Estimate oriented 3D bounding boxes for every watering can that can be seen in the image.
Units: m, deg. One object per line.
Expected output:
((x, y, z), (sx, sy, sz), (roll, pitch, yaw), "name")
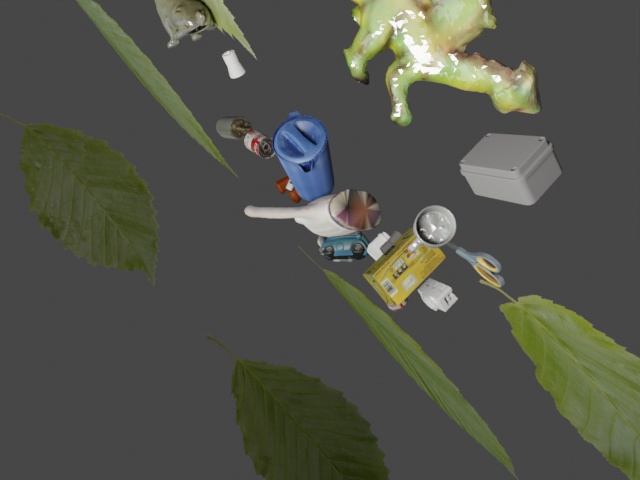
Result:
((0.004, -0.066, 1.310), (0.223, 0.347, 0.105), (-13, 76, 56), "watering can")

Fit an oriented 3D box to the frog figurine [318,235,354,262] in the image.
((0.054, 0.025, 1.702), (0.137, 0.125, 0.156), (27, 153, 4), "frog figurine")

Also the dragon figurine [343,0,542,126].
((0.117, -0.296, 0.635), (0.409, 0.124, 0.240), (48, 150, -6), "dragon figurine")
